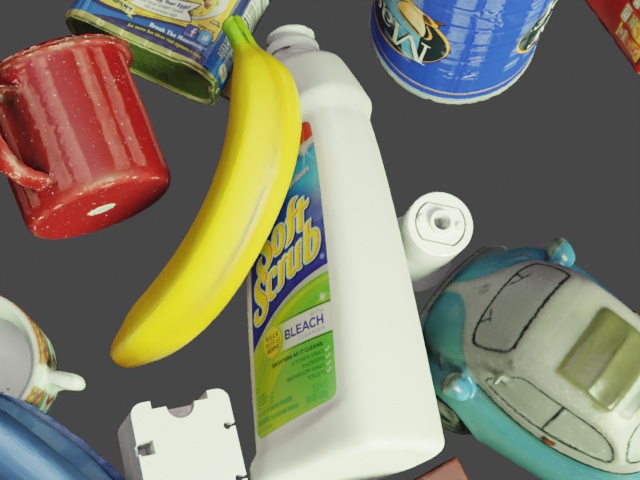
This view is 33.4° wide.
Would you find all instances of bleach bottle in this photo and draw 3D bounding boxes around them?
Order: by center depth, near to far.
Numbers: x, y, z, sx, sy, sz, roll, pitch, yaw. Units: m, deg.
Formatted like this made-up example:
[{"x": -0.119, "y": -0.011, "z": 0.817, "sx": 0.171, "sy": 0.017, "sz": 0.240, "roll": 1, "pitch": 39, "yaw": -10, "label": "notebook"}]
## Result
[{"x": -0.004, "y": 0.001, "z": 0.568, "sx": 0.067, "sy": 0.103, "sz": 0.251, "roll": 11, "pitch": 59, "yaw": -38, "label": "bleach bottle"}]

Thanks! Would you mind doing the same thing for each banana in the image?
[{"x": -0.053, "y": -0.013, "z": 0.550, "sx": 0.070, "sy": 0.037, "sz": 0.198, "roll": 30, "pitch": 101, "yaw": 48, "label": "banana"}]

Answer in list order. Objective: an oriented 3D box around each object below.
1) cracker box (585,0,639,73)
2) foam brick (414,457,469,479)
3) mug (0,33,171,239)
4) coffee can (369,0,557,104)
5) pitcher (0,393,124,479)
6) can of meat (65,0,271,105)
[{"x": 0.173, "y": -0.226, "z": 0.598, "sx": 0.072, "sy": 0.164, "sz": 0.214, "roll": -27, "pitch": 76, "yaw": -12, "label": "cracker box"}, {"x": 0.045, "y": 0.151, "z": 0.535, "sx": 0.078, "sy": 0.051, "sz": 0.053, "roll": -25, "pitch": 76, "yaw": -9, "label": "foam brick"}, {"x": -0.136, "y": -0.052, "z": 0.565, "sx": 0.093, "sy": 0.117, "sz": 0.081, "roll": -27, "pitch": 79, "yaw": 21, "label": "mug"}, {"x": 0.083, "y": -0.150, "z": 0.583, "sx": 0.103, "sy": 0.140, "sz": 0.103, "roll": 0, "pitch": 73, "yaw": -1, "label": "coffee can"}, {"x": -0.185, "y": 0.191, "z": 0.454, "sx": 0.145, "sy": 0.149, "sz": 0.243, "roll": 36, "pitch": 91, "yaw": -13, "label": "pitcher"}, {"x": -0.085, "y": -0.138, "z": 0.620, "sx": 0.102, "sy": 0.057, "sz": 0.084, "roll": 25, "pitch": 76, "yaw": 7, "label": "can of meat"}]
